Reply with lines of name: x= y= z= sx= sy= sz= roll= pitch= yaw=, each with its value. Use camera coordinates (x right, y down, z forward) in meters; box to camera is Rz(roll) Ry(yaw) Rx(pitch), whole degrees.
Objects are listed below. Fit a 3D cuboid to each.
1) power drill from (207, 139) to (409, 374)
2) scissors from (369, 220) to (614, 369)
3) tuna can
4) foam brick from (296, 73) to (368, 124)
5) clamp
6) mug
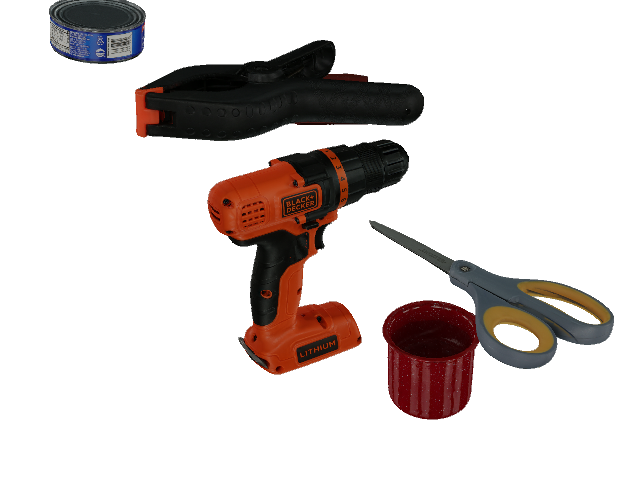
power drill: x=-0.005 y=0.011 z=0.916 sx=0.184 sy=0.188 sz=0.057 roll=-16 pitch=31 yaw=-24
scissors: x=0.094 y=0.034 z=0.718 sx=0.202 sy=0.016 sz=0.096 roll=19 pitch=37 yaw=30
tuna can: x=-0.202 y=-0.191 z=0.967 sx=0.086 sy=0.034 sz=0.086 roll=5 pitch=31 yaw=-4
foam brick: x=0.006 y=-0.148 z=1.121 sx=0.078 sy=0.051 sz=0.053 roll=-3 pitch=12 yaw=-19
clamp: x=-0.035 y=-0.094 z=0.661 sx=0.171 sy=0.039 sz=0.120 roll=-6 pitch=22 yaw=-21
mug: x=0.114 y=0.112 z=1.036 sx=0.093 sy=0.081 sz=0.117 roll=26 pitch=43 yaw=35
